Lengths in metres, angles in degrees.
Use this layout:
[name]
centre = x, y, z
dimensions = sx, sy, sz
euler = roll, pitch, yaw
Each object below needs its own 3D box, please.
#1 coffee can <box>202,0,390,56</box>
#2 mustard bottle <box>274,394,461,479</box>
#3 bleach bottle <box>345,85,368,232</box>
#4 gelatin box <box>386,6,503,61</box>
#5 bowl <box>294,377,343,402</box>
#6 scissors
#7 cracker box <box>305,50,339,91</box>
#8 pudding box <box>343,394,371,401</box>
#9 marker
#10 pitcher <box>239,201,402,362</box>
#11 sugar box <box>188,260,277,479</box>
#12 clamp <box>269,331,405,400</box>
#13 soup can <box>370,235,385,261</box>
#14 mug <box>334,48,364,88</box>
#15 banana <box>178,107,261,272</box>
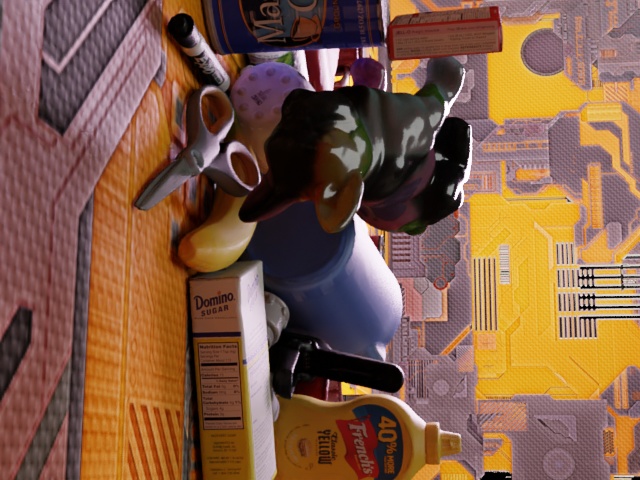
[coffee can]
centre = -0.016, -0.205, 0.867
dimensions = 0.102, 0.140, 0.103
euler = -1, 90, -82
[mustard bottle]
centre = 0.042, 0.200, 1.045
dimensions = 0.058, 0.192, 0.096
euler = 23, 66, -81
[bleach bottle]
centre = 0.020, -0.059, 1.324
dimensions = 0.102, 0.068, 0.251
euler = -43, 134, -55
[gelatin box]
centre = 0.099, -0.163, 0.845
dimensions = 0.073, 0.089, 0.030
euler = -66, 151, -70
[bowl]
centre = -0.009, 0.210, 1.177
dimensions = 0.162, 0.055, 0.162
euler = -1, 90, -82
[scissors]
centre = -0.079, -0.042, 0.747
dimensions = 0.096, 0.016, 0.201
euler = 56, 23, -27
[cracker box]
centre = -0.019, -0.244, 1.118
dimensions = 0.164, 0.072, 0.213
euler = 79, 13, -47
[pudding box]
centre = 0.023, 0.240, 1.284
dimensions = 0.039, 0.090, 0.113
euler = 79, 13, -45
[marker]
centre = -0.088, -0.136, 0.782
dimensions = 0.121, 0.020, 0.020
euler = 56, 34, -76
[pitcher]
centre = -0.006, 0.025, 1.032
dimensions = 0.242, 0.149, 0.145
euler = 61, 43, -67
[sugar box]
centre = -0.066, 0.108, 0.817
dimensions = 0.093, 0.048, 0.176
euler = -38, 123, -81
[clamp]
centre = -0.005, 0.108, 0.944
dimensions = 0.172, 0.120, 0.039
euler = -152, -108, -68
[soup can]
centre = 0.026, 0.029, 1.291
dimensions = 0.068, 0.102, 0.068
euler = -1, 90, -82
[mug]
centre = 0.008, -0.226, 1.274
dimensions = 0.093, 0.081, 0.117
euler = 73, 17, -63
[banana]
centre = -0.075, -0.025, 0.821
dimensions = 0.069, 0.037, 0.197
euler = 53, 23, -29
